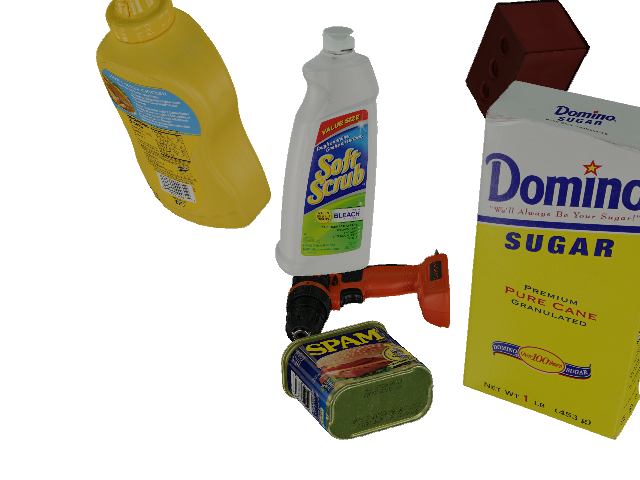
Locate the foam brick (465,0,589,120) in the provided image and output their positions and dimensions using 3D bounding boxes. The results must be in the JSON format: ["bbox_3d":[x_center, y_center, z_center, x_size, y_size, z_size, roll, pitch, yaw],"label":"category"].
[{"bbox_3d":[0.144,-0.123,0.751,0.051,0.053,0.078,-9,-35,-19],"label":"foam brick"}]

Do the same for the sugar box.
[{"bbox_3d":[0.127,0.013,0.552,0.093,0.176,0.048,17,40,25],"label":"sugar box"}]

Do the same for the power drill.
[{"bbox_3d":[0.055,0.064,1.233,0.188,0.057,0.184,1,28,6],"label":"power drill"}]

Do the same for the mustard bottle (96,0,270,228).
[{"bbox_3d":[-0.096,-0.093,0.696,0.096,0.058,0.191,23,-31,30],"label":"mustard bottle"}]

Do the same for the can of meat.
[{"bbox_3d":[0.031,0.115,0.880,0.102,0.057,0.084,-12,25,-24],"label":"can of meat"}]

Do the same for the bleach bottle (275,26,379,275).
[{"bbox_3d":[0.006,-0.090,1.080,0.102,0.251,0.068,-5,28,-12],"label":"bleach bottle"}]
